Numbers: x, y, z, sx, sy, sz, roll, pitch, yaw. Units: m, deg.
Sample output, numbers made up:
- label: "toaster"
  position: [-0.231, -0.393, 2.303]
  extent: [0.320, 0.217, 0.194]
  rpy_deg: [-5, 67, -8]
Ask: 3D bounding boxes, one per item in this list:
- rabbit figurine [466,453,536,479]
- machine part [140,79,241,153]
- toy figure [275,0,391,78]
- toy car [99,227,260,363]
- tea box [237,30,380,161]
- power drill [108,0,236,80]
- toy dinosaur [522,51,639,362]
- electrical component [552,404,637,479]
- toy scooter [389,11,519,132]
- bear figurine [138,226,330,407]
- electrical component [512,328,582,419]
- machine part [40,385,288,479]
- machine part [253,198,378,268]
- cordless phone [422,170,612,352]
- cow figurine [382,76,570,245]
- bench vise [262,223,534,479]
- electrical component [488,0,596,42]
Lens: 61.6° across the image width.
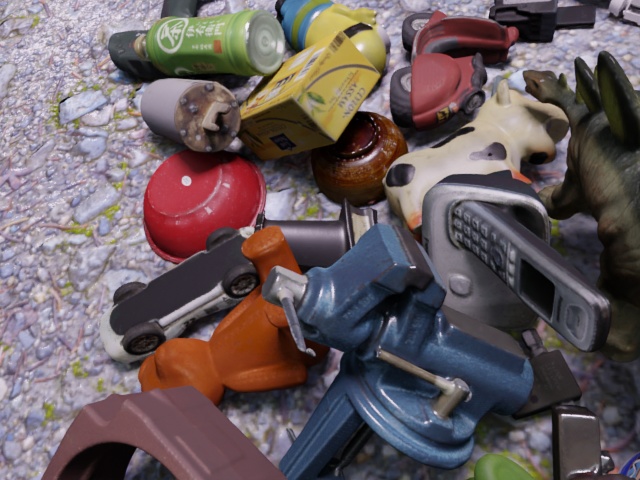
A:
- label: "rabbit figurine"
  position: [0.134, 0.242, 0.373]
  extent: [0.170, 0.121, 0.159]
  rpy_deg: [-5, 52, -7]
- label: "machine part"
  position: [-0.159, -0.151, 0.638]
  extent: [0.079, 0.079, 0.243]
  rpy_deg: [-46, 34, -11]
- label: "toy figure"
  position: [0.011, -0.253, 0.682]
  extent: [0.180, 0.082, 0.089]
  rpy_deg: [38, 89, 25]
- label: "toy car"
  position: [-0.140, 0.056, 0.571]
  extent: [0.202, 0.056, 0.074]
  rpy_deg: [-30, 52, -3]
- label: "tea box"
  position: [-0.025, -0.151, 0.594]
  extent: [0.098, 0.068, 0.170]
  rpy_deg: [-56, 25, -16]
- label: "power drill"
  position: [-0.183, -0.317, 0.780]
  extent: [0.232, 0.086, 0.207]
  rpy_deg: [2, 70, 20]
- label: "toy dinosaur"
  position: [0.218, -0.005, 0.321]
  extent: [0.105, 0.198, 0.472]
  rpy_deg: [-18, 43, 7]
- label: "electrical component"
  position: [0.187, 0.156, 0.373]
  extent: [0.045, 0.102, 0.078]
  rpy_deg: [1, 74, 18]
- label: "toy scooter"
  position: [0.155, -0.200, 0.613]
  extent: [0.135, 0.075, 0.184]
  rpy_deg: [3, 58, 18]
- label: "bear figurine"
  position: [-0.092, 0.095, 0.495]
  extent: [0.196, 0.131, 0.120]
  rpy_deg: [-22, 45, -3]
- label: "electrical component"
  position: [0.182, 0.124, 0.457]
  extent: [0.063, 0.021, 0.094]
  rpy_deg: [-22, 59, 5]
- label: "machine part"
  position: [-0.123, 0.232, 0.412]
  extent: [0.201, 0.087, 0.201]
  rpy_deg: [35, 100, 25]
- label: "machine part"
  position: [-0.001, -0.002, 0.551]
  extent: [0.139, 0.039, 0.084]
  rpy_deg: [-1, 66, -14]
- label: "cordless phone"
  position: [0.156, 0.037, 0.421]
  extent: [0.089, 0.146, 0.184]
  rpy_deg: [-17, 36, -8]
- label: "cow figurine"
  position: [0.157, -0.081, 0.544]
  extent: [0.195, 0.085, 0.127]
  rpy_deg: [-25, 64, 3]
- label: "bench vise"
  position: [0.032, 0.116, 0.404]
  extent: [0.240, 0.223, 0.129]
  rpy_deg: [-58, 30, 21]
- label: "electrical component"
  position: [0.264, -0.275, 0.637]
  extent: [0.119, 0.047, 0.075]
  rpy_deg: [8, 66, 22]
